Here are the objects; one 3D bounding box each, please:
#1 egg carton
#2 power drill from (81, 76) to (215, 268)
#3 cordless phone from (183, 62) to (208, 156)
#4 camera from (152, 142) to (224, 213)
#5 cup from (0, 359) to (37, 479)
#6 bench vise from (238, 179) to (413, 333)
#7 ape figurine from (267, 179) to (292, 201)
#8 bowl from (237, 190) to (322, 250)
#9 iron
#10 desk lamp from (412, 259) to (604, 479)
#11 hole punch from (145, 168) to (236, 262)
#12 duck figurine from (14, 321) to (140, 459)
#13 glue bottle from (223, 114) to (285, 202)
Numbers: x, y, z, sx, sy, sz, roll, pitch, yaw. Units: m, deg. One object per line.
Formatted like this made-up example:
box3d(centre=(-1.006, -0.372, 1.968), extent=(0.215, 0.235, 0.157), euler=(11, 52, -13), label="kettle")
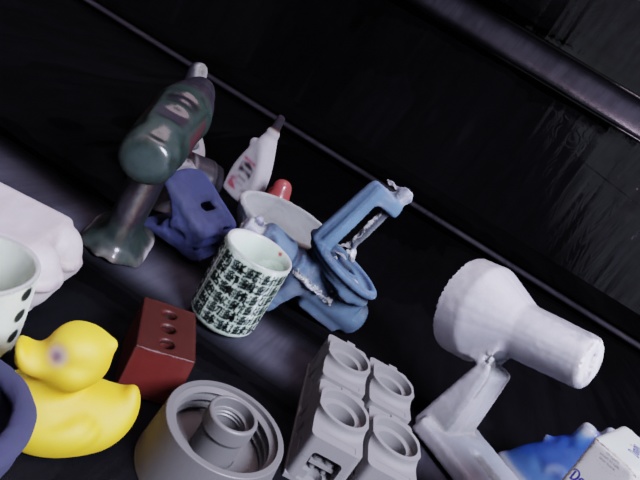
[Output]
box3d(centre=(-0.290, -0.001, 0.504), extent=(0.150, 0.069, 0.107), euler=(28, 18, -11), label="egg carton")
box3d(centre=(-0.191, -0.083, 0.657), extent=(0.076, 0.208, 0.229), euler=(27, 18, -13), label="power drill")
box3d(centre=(-0.227, -0.222, 1.008), extent=(0.094, 0.185, 0.147), euler=(30, 18, -4), label="cordless phone")
box3d(centre=(-0.209, -0.108, 0.869), extent=(0.137, 0.100, 0.142), euler=(19, 22, -34), label="camera")
box3d(centre=(-0.214, 0.106, 0.298), extent=(0.092, 0.095, 0.117), euler=(11, 27, -48), label="cup")
box3d(centre=(0.012, 0.009, 0.722), extent=(0.208, 0.219, 0.121), euler=(17, 23, -38), label="bench vise")
box3d(centre=(-0.076, -0.062, 0.977), extent=(0.078, 0.092, 0.076), euler=(29, 18, -6), label="ape figurine")
box3d(centre=(-0.061, -0.002, 0.873), extent=(0.168, 0.074, 0.167), euler=(28, 18, -10), label="bowl")
box3d(centre=(0.339, 0.289, 0.635), extent=(0.257, 0.141, 0.119), euler=(39, 19, 24), label="iron")
box3d(centre=(0.202, 0.155, 0.654), extent=(0.118, 0.213, 0.202), euler=(14, 25, -43), label="desk lamp")
box3d(centre=(-0.163, -0.036, 0.769), extent=(0.101, 0.091, 0.109), euler=(33, 18, 7), label="hole punch")
box3d(centre=(-0.172, 0.098, 0.404), extent=(0.105, 0.086, 0.077), euler=(21, 20, -30), label="duck figurine")
box3d(centre=(-0.108, -0.146, 1.018), extent=(0.078, 0.173, 0.037), euler=(41, 20, 27), label="glue bottle")
